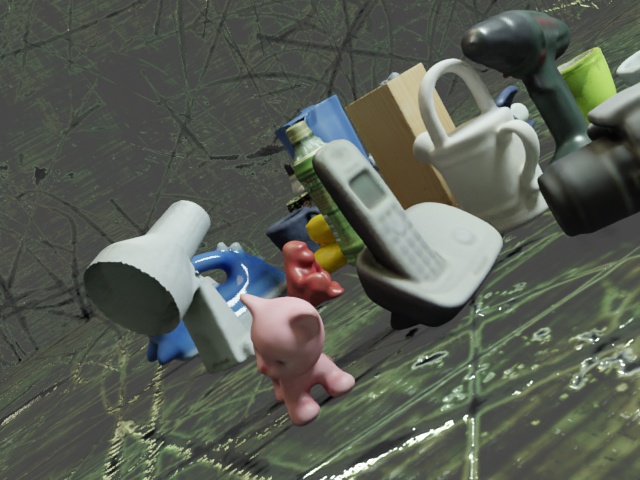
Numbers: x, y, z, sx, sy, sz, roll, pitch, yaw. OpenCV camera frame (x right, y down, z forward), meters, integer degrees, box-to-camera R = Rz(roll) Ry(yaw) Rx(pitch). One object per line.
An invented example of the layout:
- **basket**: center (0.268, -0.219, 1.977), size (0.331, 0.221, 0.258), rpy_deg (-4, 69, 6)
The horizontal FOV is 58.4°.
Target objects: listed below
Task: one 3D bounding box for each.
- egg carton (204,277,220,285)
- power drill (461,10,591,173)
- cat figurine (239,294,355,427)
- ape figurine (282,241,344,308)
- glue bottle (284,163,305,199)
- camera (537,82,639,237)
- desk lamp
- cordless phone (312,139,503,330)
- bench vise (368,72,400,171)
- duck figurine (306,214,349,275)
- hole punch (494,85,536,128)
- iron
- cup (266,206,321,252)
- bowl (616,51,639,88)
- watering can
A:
- **egg carton**: center (-0.232, 0.125, 1.074), size (0.107, 0.069, 0.150), rpy_deg (-32, 10, -4)
- **power drill**: center (0.264, -0.180, 0.683), size (0.075, 0.208, 0.230), rpy_deg (-22, 13, 43)
- **cat figurine**: center (-0.029, 0.088, 0.490), size (0.067, 0.118, 0.127), rpy_deg (-34, 10, -15)
- **ape figurine**: center (-0.018, 0.042, 0.769), size (0.076, 0.092, 0.078), rpy_deg (-27, 11, 23)
- **glue bottle**: center (-0.026, -0.086, 1.202), size (0.037, 0.173, 0.078), rpy_deg (-37, 11, -29)
- **camera**: center (0.254, -0.071, 0.487), size (0.136, 0.101, 0.143), rpy_deg (-28, 10, 16)
- **desk lamp**: center (-0.162, 0.065, 0.727), size (0.117, 0.213, 0.204), rpy_deg (-24, 12, 34)
- **cordless phone**: center (0.079, -0.024, 0.529), size (0.094, 0.185, 0.148), rpy_deg (-22, 13, 42)
- **bench vise**: center (0.171, -0.229, 1.182), size (0.121, 0.220, 0.208), rpy_deg (-22, 13, 43)
- **duck figurine**: center (0.008, 0.003, 0.905), size (0.105, 0.086, 0.077), rpy_deg (-36, 11, -27)
- **hole punch**: center (0.323, -0.217, 1.047), size (0.100, 0.091, 0.109), rpy_deg (-22, 13, 42)
- **iron**: center (-0.170, 0.081, 0.892), size (0.259, 0.141, 0.118), rpy_deg (-36, 11, -28)
- **cup**: center (-0.026, -0.004, 1.021), size (0.117, 0.095, 0.092), rpy_deg (-24, 12, 34)
- **bowl**: center (0.448, -0.210, 0.675), size (0.167, 0.075, 0.167), rpy_deg (-30, 10, 6)
- **watering can**: center (0.168, -0.107, 0.646), size (0.172, 0.194, 0.101), rpy_deg (-21, 14, 47)
